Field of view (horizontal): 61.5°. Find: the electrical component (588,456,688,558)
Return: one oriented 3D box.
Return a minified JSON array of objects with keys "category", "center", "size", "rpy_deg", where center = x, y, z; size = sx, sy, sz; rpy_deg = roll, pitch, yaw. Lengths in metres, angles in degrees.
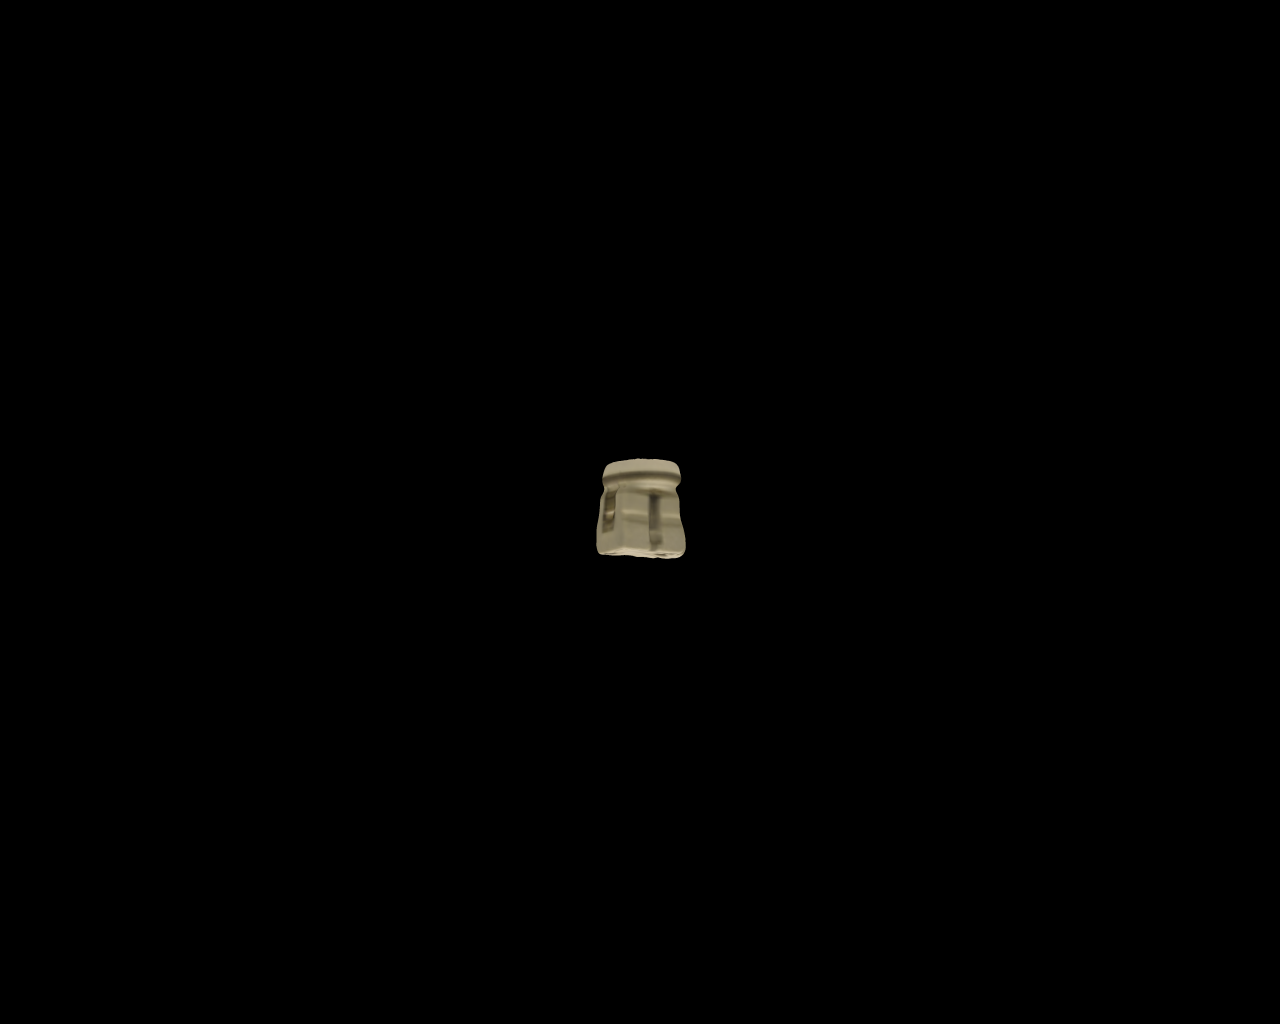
[{"category":"electrical component","center":[0.001,-0.003,0.650],"size":[0.066,0.055,0.048],"rpy_deg":[5,-10,-32]}]
